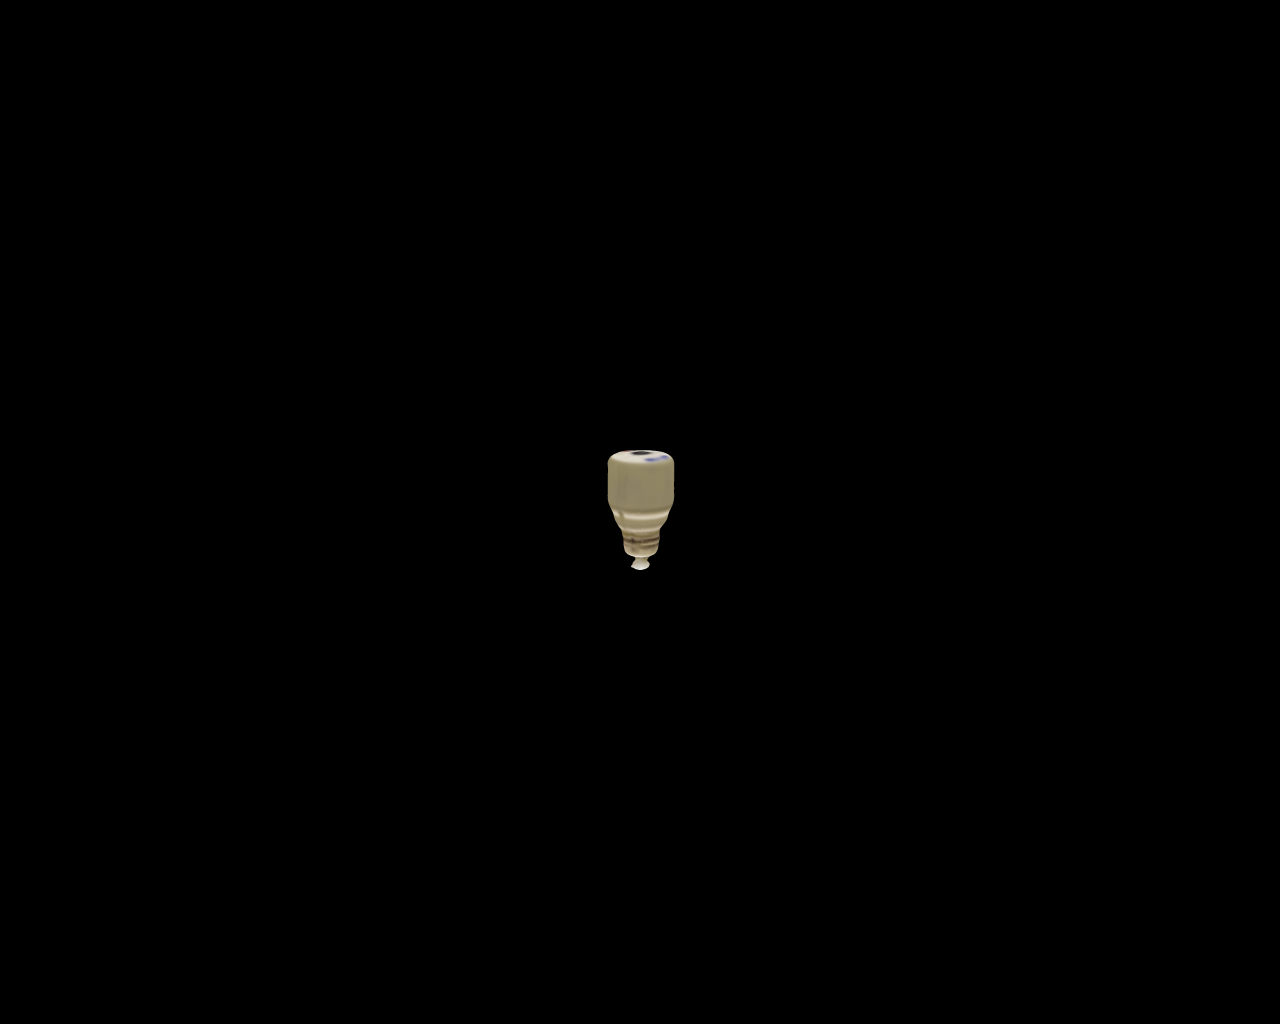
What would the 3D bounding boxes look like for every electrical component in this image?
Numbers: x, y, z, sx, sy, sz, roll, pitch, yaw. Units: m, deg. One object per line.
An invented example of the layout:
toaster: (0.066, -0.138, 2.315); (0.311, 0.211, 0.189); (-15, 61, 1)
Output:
electrical component: (0.001, -0.003, 0.650); (0.040, 0.078, 0.040); (0, 14, 0)
